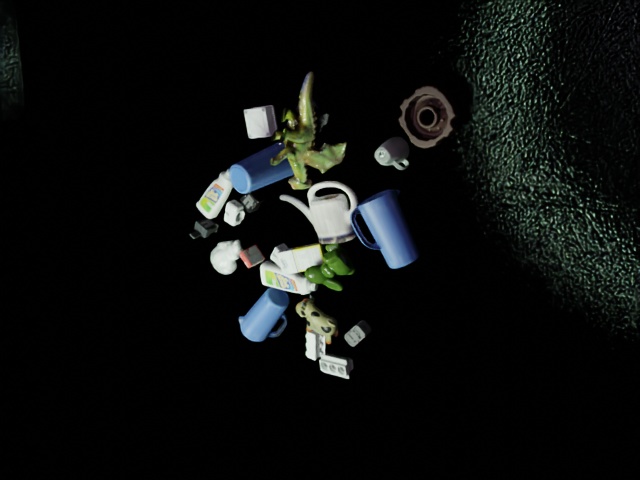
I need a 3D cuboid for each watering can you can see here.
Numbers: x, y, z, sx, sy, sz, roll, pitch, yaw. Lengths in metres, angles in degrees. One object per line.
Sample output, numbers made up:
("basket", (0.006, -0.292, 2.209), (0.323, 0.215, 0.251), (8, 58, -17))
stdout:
("watering can", (0.006, -0.092, 1.823), (0.346, 0.105, 0.223), (-5, 102, 43))

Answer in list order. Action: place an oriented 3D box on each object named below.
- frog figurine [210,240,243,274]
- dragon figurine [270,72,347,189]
("frog figurine", (-0.390, 0.069, 2.185), (0.157, 0.123, 0.139), (-34, 66, 53))
("dragon figurine", (-0.023, -0.331, 1.712), (0.403, 0.242, 0.125), (-58, 26, 30))
